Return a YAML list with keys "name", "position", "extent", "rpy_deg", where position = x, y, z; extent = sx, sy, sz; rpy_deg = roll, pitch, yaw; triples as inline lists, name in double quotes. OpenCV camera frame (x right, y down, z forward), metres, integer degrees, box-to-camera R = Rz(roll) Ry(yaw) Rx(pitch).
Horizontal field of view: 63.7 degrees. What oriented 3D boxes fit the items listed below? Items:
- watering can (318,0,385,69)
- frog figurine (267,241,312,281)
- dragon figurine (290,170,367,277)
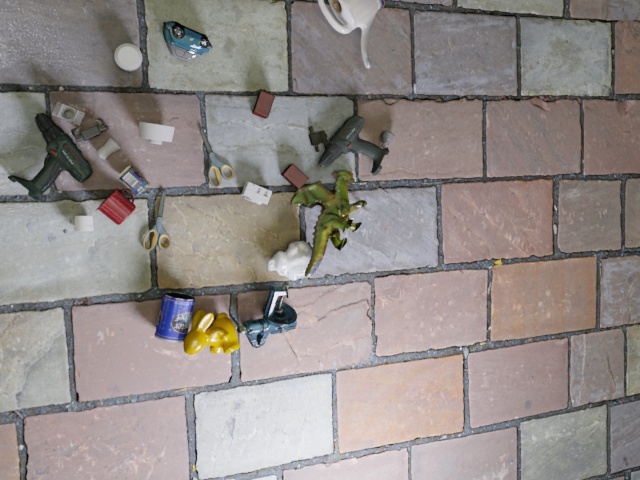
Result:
- name: "watering can"
  position: [0.134, -0.789, 1.791]
  extent: [0.226, 0.104, 0.345]
  rpy_deg: [-40, 103, -12]
- name: "frog figurine"
  position: [-0.097, 0.070, 1.759]
  extent: [0.160, 0.124, 0.135]
  rpy_deg: [-1, 114, -29]
- name: "dragon figurine"
  position: [0.005, -0.089, 1.773]
  extent: [0.245, 0.120, 0.415]
  rpy_deg: [36, 69, 18]
